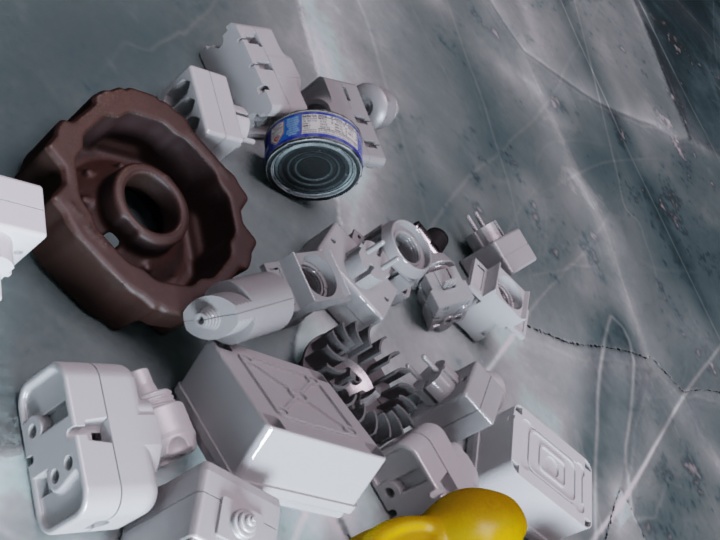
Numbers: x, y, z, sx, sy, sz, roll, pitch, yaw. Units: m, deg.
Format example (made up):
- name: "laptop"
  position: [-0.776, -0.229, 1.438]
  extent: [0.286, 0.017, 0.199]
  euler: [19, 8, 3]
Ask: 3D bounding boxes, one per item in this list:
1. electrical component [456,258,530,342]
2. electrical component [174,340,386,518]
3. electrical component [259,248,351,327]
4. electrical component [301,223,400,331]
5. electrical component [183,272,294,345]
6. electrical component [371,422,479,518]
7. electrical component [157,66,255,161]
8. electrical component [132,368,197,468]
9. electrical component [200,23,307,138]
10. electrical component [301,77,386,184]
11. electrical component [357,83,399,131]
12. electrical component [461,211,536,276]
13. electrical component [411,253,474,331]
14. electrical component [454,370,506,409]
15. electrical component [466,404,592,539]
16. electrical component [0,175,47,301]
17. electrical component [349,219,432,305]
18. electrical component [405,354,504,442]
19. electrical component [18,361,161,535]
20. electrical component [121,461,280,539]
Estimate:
- name: "electrical component"
  position: [0.124, 0.034, 1.041]
  extent: [0.081, 0.064, 0.042]
  euler: [43, 37, -19]
- name: "electrical component"
  position: [-0.056, 0.106, 0.729]
  extent: [0.109, 0.056, 0.108]
  euler: [23, 16, -39]
- name: "electrical component"
  position: [-0.050, 0.017, 0.840]
  extent: [0.081, 0.064, 0.042]
  euler: [-7, 68, -53]
- name: "electrical component"
  position: [0.000, 0.000, 0.904]
  extent: [0.083, 0.076, 0.047]
  euler: [48, 35, -13]
- name: "electrical component"
  position: [-0.084, 0.027, 0.725]
  extent: [0.043, 0.043, 0.081]
  euler: [62, 28, 7]
- name: "electrical component"
  position: [0.056, 0.174, 0.854]
  extent: [0.059, 0.054, 0.095]
  euler: [-24, 82, -55]
- name: "electrical component"
  position: [-0.117, -0.120, 0.882]
  extent: [0.077, 0.047, 0.065]
  euler: [10, 56, -47]
- name: "electrical component"
  position: [-0.134, 0.094, 0.693]
  extent: [0.043, 0.043, 0.062]
  euler: [-7, 68, -53]
- name: "electrical component"
  position: [-0.091, -0.165, 0.948]
  extent: [0.056, 0.050, 0.089]
  euler: [-8, 69, -53]
- name: "electrical component"
  position: [-0.025, -0.128, 0.999]
  extent: [0.056, 0.050, 0.089]
  euler: [2, 62, -50]
- name: "electrical component"
  position: [0.018, -0.164, 1.087]
  extent: [0.062, 0.048, 0.048]
  euler: [-11, 72, -60]
- name: "electrical component"
  position: [0.135, -0.026, 1.116]
  extent: [0.066, 0.047, 0.076]
  euler: [-25, 83, -55]
- name: "electrical component"
  position: [0.073, 0.018, 1.000]
  extent: [0.048, 0.066, 0.055]
  euler: [-16, 63, -19]
- name: "electrical component"
  position: [0.103, 0.110, 0.976]
  extent: [0.046, 0.040, 0.040]
  euler: [10, 55, -39]
- name: "electrical component"
  position: [0.150, 0.184, 0.957]
  extent: [0.113, 0.057, 0.078]
  euler: [40, 38, -23]
- name: "electrical component"
  position: [-0.232, -0.016, 0.657]
  extent: [0.066, 0.047, 0.076]
  euler: [16, 52, -44]
- name: "electrical component"
  position: [0.026, -0.010, 0.961]
  extent: [0.078, 0.057, 0.058]
  euler: [40, 38, -23]
- name: "electrical component"
  position: [0.071, 0.103, 0.917]
  extent: [0.076, 0.066, 0.047]
  euler: [48, 35, -13]
- name: "electrical component"
  position: [-0.160, 0.105, 0.643]
  extent: [0.059, 0.054, 0.095]
  euler: [9, 56, -47]
- name: "electrical component"
  position: [-0.093, 0.157, 0.646]
  extent: [0.062, 0.096, 0.061]
  euler: [36, 39, -29]
